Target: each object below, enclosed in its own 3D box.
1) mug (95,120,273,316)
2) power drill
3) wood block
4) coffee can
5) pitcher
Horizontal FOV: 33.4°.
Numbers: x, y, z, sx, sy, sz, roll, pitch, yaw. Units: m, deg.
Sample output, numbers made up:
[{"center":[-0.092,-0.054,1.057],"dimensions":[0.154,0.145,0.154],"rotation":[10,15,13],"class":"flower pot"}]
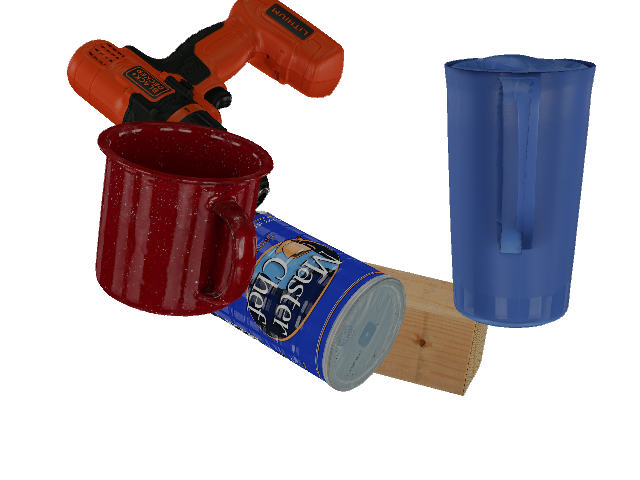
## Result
[{"center":[-0.070,-0.007,0.569],"dimensions":[0.093,0.081,0.117],"rotation":[-8,29,-39],"class":"mug"},{"center":[-0.067,-0.112,0.806],"dimensions":[0.184,0.057,0.187],"rotation":[39,47,17],"class":"power drill"},{"center":[0.070,0.086,1.148],"dimensions":[0.206,0.091,0.090],"rotation":[13,22,17],"class":"wood block"},{"center":[-0.014,0.049,0.896],"dimensions":[0.140,0.103,0.102],"rotation":[27,15,31],"class":"coffee can"},{"center":[0.177,-0.045,0.974],"dimensions":[0.149,0.243,0.145],"rotation":[-11,18,-34],"class":"pitcher"}]
